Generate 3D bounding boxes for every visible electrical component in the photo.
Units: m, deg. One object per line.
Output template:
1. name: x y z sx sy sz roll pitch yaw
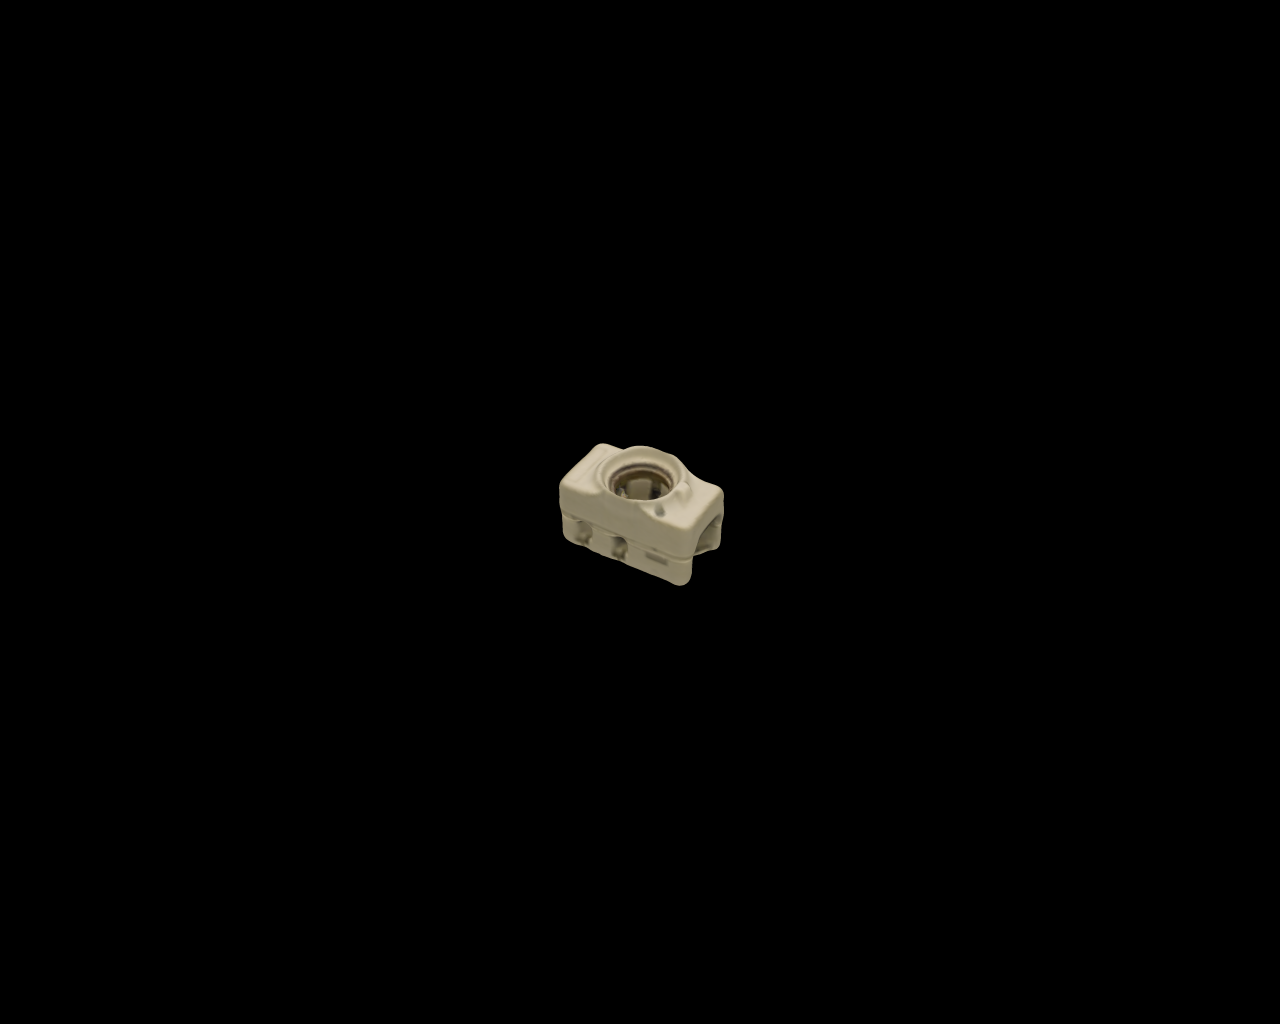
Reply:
1. electrical component: 0.001 -0.003 0.650 0.089 0.055 0.050 22 45 23
